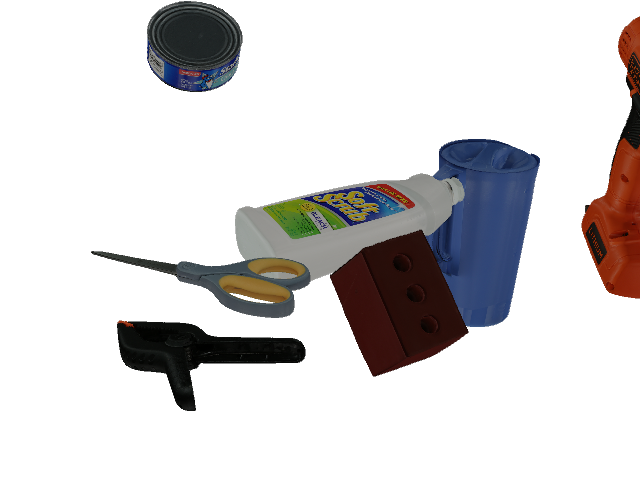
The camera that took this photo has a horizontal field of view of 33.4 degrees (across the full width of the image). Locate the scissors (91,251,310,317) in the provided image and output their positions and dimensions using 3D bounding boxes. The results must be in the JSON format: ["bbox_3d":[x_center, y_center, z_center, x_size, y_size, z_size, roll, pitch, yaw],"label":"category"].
[{"bbox_3d":[-0.095,0.023,0.919,0.202,0.016,0.096,19,30,34],"label":"scissors"}]

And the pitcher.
[{"bbox_3d":[0.208,-0.007,1.449,0.149,0.243,0.145,5,24,3],"label":"pitcher"}]

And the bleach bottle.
[{"bbox_3d":[0.041,-0.024,1.157,0.250,0.068,0.103,-19,43,-23],"label":"bleach bottle"}]

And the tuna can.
[{"bbox_3d":[-0.115,-0.176,0.971,0.086,0.086,0.034,0,-35,-11],"label":"tuna can"}]

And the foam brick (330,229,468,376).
[{"bbox_3d":[0.051,0.042,0.708,0.052,0.078,0.051,-17,-13,-32],"label":"foam brick"}]

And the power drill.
[{"bbox_3d":[0.249,-0.051,0.788,0.057,0.188,0.184,4,36,-2],"label":"power drill"}]

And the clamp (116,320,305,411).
[{"bbox_3d":[-0.144,0.119,1.089,0.210,0.036,0.164,9,18,34],"label":"clamp"}]
